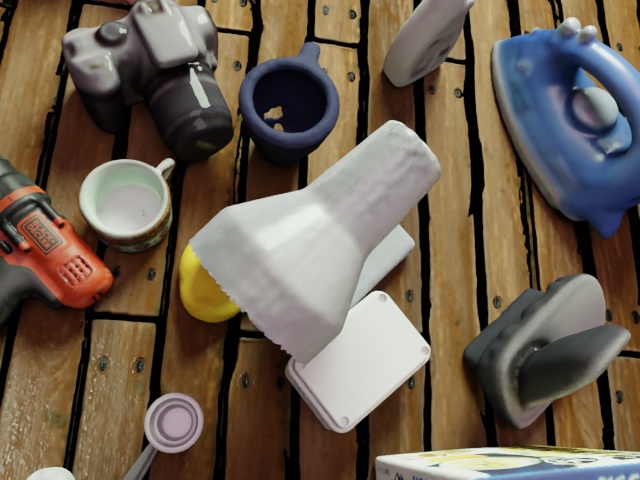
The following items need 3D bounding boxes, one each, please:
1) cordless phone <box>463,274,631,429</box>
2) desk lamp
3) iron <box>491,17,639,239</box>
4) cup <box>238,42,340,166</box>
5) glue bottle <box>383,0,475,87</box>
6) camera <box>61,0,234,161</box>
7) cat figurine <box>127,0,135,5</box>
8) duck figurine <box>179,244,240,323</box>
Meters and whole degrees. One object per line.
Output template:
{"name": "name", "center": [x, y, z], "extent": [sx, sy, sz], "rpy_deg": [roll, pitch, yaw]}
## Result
{"name": "cordless phone", "center": [0.217, 0.086, 0.486], "extent": [0.094, 0.185, 0.148], "rpy_deg": [45, 71, 6]}
{"name": "desk lamp", "center": [0.004, 0.002, 0.458], "extent": [0.203, 0.213, 0.118], "rpy_deg": [-41, 84, -19]}
{"name": "iron", "center": [0.278, -0.140, 0.593], "extent": [0.119, 0.141, 0.258], "rpy_deg": [-27, 79, -17]}
{"name": "cup", "center": [-0.030, -0.124, 0.554], "extent": [0.092, 0.095, 0.118], "rpy_deg": [19, 70, -4]}
{"name": "glue bottle", "center": [0.119, -0.223, 0.572], "extent": [0.078, 0.173, 0.037], "rpy_deg": [-31, 80, -18]}
{"name": "camera", "center": [-0.149, -0.144, 0.535], "extent": [0.143, 0.100, 0.137], "rpy_deg": [-23, 78, -16]}
{"name": "cat figurine", "center": [-0.212, -0.316, 0.569], "extent": [0.128, 0.117, 0.067], "rpy_deg": [32, 70, 1]}
{"name": "duck figurine", "center": [-0.085, 0.018, 0.504], "extent": [0.077, 0.086, 0.104], "rpy_deg": [21, 70, -3]}
